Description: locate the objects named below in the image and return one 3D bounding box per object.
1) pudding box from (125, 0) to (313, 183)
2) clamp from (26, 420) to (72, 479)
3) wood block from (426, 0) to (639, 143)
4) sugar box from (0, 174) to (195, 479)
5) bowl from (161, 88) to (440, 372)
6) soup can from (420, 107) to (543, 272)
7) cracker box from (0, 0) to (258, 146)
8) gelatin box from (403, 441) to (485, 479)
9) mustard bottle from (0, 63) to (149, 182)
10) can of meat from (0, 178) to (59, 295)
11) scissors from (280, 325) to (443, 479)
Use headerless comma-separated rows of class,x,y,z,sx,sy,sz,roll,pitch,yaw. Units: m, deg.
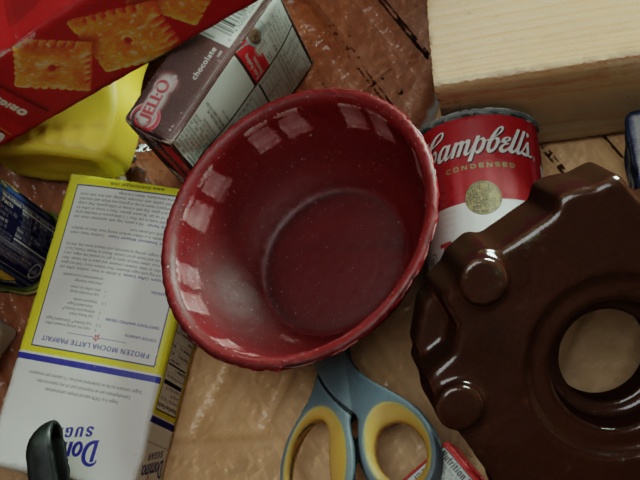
pudding box,-0.056,-0.089,0.629,0.039,0.090,0.113,31,80,21
clamp,-0.104,0.217,0.546,0.164,0.036,0.210,19,88,6
wood block,0.166,-0.116,0.578,0.206,0.090,0.091,-7,68,12
sugar box,-0.120,0.054,0.619,0.093,0.048,0.176,8,76,17
bowl,-0.004,0.001,0.574,0.162,0.055,0.162,-12,61,23
soup can,0.089,-0.010,0.572,0.068,0.068,0.102,-7,69,13
cracker box,-0.144,-0.168,0.617,0.214,0.072,0.164,-24,56,20
gelatin box,0.058,0.159,0.539,0.089,0.030,0.073,-41,64,-1
mustard bottle,-0.148,-0.134,0.688,0.096,0.058,0.191,2,71,25
can of meat,-0.220,-0.010,0.648,0.102,0.084,0.057,7,72,18
scissors,0.023,0.062,0.575,0.096,0.016,0.201,-5,60,24
